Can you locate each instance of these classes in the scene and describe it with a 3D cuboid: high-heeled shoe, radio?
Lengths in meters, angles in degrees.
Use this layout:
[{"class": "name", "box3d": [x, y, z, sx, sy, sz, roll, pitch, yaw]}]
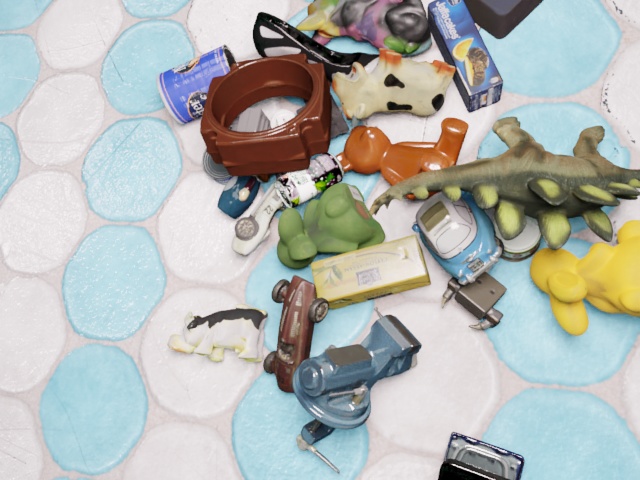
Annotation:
[{"class": "high-heeled shoe", "box3d": [0.011, -0.339, 0.929, 0.249, 0.145, 0.086, -6, 40, 12]}, {"class": "radio", "box3d": [0.283, -0.474, 0.942, 0.131, 0.073, 0.230, -41, 70, 1]}]

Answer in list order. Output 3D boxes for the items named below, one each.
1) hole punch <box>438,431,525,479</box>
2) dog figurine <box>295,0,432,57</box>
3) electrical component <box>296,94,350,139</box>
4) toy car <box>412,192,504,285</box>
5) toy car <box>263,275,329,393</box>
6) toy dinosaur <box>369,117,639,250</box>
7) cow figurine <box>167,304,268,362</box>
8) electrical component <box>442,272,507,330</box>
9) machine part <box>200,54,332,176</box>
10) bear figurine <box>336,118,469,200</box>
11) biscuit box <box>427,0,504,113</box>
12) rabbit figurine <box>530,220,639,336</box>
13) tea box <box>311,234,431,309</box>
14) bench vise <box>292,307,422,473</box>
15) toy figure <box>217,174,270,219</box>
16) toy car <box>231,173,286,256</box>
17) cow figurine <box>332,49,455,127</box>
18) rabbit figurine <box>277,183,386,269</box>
[{"class": "hole punch", "box3d": [0.217, 0.341, 0.741, 0.142, 0.092, 0.115, 14, 110, 16]}, {"class": "dog figurine", "box3d": [0.072, -0.384, 0.961, 0.219, 0.108, 0.191, -20, 74, 14]}, {"class": "electrical component", "box3d": [-0.002, -0.224, 0.961, 0.075, 0.047, 0.119, -29, 43, 4]}, {"class": "toy car", "box3d": [0.193, -0.016, 0.800, 0.109, 0.103, 0.162, -43, 37, 23]}, {"class": "toy car", "box3d": [-0.041, 0.150, 0.824, 0.089, 0.053, 0.201, 26, 122, 32]}, {"class": "toy dinosaur", "box3d": [0.285, -0.080, 0.732, 0.472, 0.104, 0.199, -4, 38, -6]}, {"class": "cow figurine", "box3d": [-0.172, 0.151, 0.900, 0.167, 0.068, 0.098, 3, 71, 13]}, {"class": "electrical component", "box3d": [0.236, 0.088, 0.819, 0.102, 0.045, 0.078, 35, 58, 18]}, {"class": "machine part", "box3d": [-0.085, -0.207, 0.876, 0.202, 0.087, 0.201, -3, 55, 9]}, {"class": "bear figurine", "box3d": [0.123, -0.146, 0.871, 0.196, 0.131, 0.120, 28, 64, 16]}, {"class": "biscuit box", "box3d": [0.244, -0.322, 0.916, 0.059, 0.062, 0.203, -21, 71, 8]}, {"class": "rabbit figurine", "box3d": [0.376, 0.058, 0.748, 0.173, 0.121, 0.162, 10, 44, 41]}, {"class": "tea box", "box3d": [0.081, 0.053, 0.840, 0.170, 0.098, 0.068, -17, 72, 13]}, {"class": "bench vise", "box3d": [0.039, 0.218, 0.788, 0.129, 0.223, 0.240, 41, 119, 26]}, {"class": "toy figure", "box3d": [-0.121, -0.108, 0.958, 0.154, 0.057, 0.064, -53, 48, 0]}, {"class": "toy car", "box3d": [-0.084, -0.060, 0.926, 0.056, 0.073, 0.201, 36, 87, -2]}, {"class": "cow figurine", "box3d": [0.115, -0.249, 0.897, 0.195, 0.086, 0.127, 5, 112, -12]}, {"class": "rabbit figurine", "box3d": [-0.002, -0.003, 0.865, 0.170, 0.159, 0.121, -36, 78, 20]}]
